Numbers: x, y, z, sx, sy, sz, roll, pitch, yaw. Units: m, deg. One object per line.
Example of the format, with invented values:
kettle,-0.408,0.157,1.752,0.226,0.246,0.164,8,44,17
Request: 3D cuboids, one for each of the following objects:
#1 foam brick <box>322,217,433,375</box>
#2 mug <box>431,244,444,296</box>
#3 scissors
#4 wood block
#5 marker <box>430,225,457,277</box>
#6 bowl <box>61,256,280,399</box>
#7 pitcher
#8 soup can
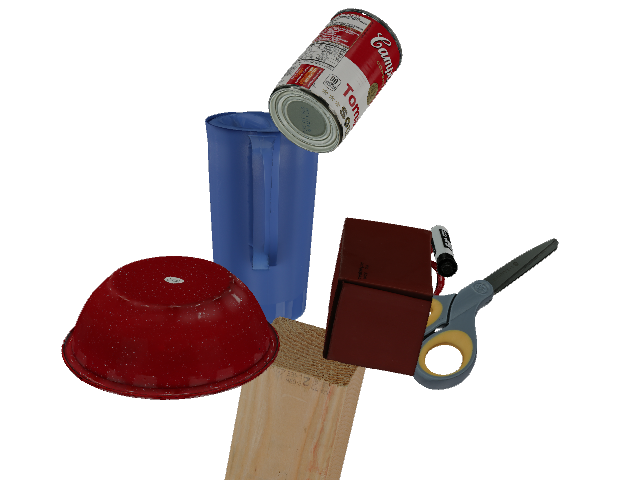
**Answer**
foam brick,0.032,0.029,0.595,0.053,0.051,0.078,10,27,1
mug,0.114,0.043,1.438,0.117,0.081,0.093,18,26,27
scissors,0.126,0.055,0.811,0.201,0.016,0.096,-17,47,-21
wood block,-0.027,0.185,0.944,0.090,0.206,0.090,16,23,10
marker,0.116,0.010,1.009,0.020,0.020,0.121,0,16,3
bowl,-0.109,0.054,0.787,0.162,0.055,0.162,2,22,-1
pitcher,-0.068,-0.025,1.239,0.145,0.243,0.148,15,21,39
soup can,0.012,-0.127,0.847,0.069,0.068,0.102,0,44,44
